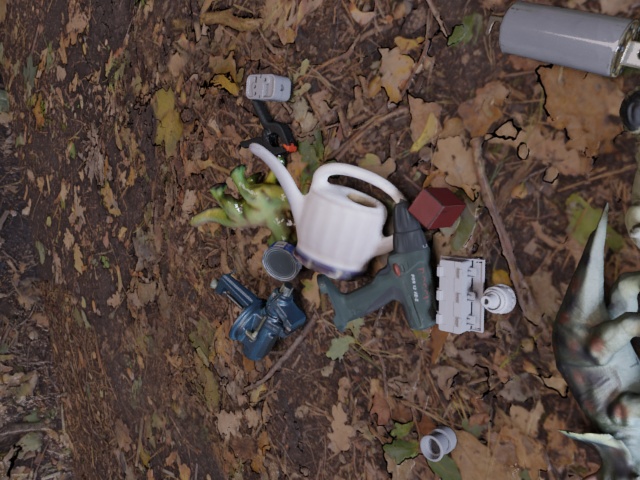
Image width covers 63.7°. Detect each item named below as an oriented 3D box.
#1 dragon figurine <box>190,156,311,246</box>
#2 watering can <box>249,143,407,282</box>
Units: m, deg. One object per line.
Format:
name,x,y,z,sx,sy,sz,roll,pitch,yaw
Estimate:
dragon figurine,-0.139,-0.038,1.175,0.404,0.123,0.244,-34,79,39
watering can,0.003,-0.050,0.998,0.349,0.105,0.221,21,110,13
